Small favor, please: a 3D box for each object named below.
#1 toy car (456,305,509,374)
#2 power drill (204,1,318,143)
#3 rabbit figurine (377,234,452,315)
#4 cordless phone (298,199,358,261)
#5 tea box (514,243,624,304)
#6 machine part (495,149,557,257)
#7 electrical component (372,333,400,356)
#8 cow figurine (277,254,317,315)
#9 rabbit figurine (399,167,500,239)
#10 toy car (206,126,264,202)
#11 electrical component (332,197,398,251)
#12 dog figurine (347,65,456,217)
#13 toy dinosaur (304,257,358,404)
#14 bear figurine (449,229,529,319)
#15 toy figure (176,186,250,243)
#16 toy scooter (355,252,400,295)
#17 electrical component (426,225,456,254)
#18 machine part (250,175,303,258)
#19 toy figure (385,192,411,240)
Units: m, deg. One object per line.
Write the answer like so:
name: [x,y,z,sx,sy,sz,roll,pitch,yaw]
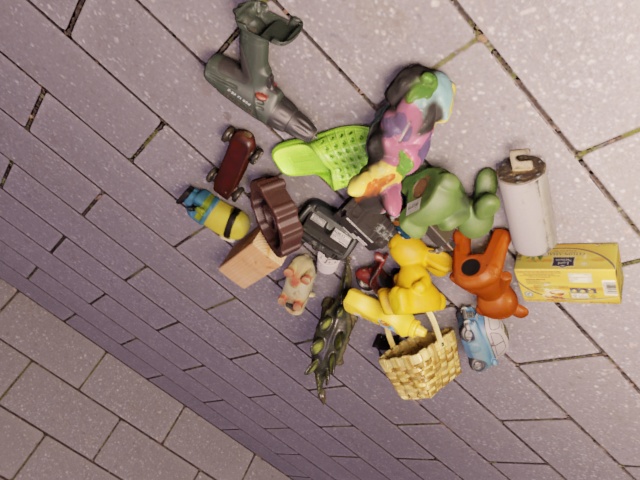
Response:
toy car: [0.374,0.217,1.222,0.103,0.109,0.161,-15,118,15]
power drill: [-0.086,-0.287,0.921,0.232,0.086,0.207,29,152,4]
rabbit figurine: [0.197,0.065,1.107,0.162,0.173,0.122,-10,169,-2]
cordless phone: [-0.002,-0.004,1.222,0.146,0.089,0.184,34,155,-7]
tea box: [0.456,0.061,0.986,0.170,0.068,0.098,0,135,35]
machine part: [0.351,-0.055,0.906,0.079,0.079,0.243,1,137,33]
electrical component: [0.203,0.311,1.485,0.075,0.048,0.119,-1,134,35]
cow figurine: [-0.055,0.117,1.374,0.086,0.127,0.194,21,130,9]
rabbit figurine: [0.249,-0.066,0.959,0.170,0.121,0.159,23,141,-25]
toy car: [-0.184,-0.160,1.154,0.089,0.053,0.202,35,140,-1]
electrical component: [0.087,-0.036,1.085,0.115,0.058,0.134,45,172,-6]
dog figurine: [0.120,-0.142,0.833,0.108,0.219,0.191,26,145,-3]
toy dinosaur: [0.035,0.233,1.374,0.105,0.198,0.470,11,110,7]
bear figurine: [0.341,0.076,1.066,0.120,0.132,0.195,-3,153,41]
toy figure: [-0.254,-0.064,1.299,0.180,0.082,0.089,38,146,-9]
toy scooter: [0.166,0.087,1.212,0.184,0.075,0.135,21,143,18]
electrical component: [0.220,-0.022,1.033,0.102,0.078,0.045,40,144,-16]
machine part: [-0.094,-0.052,1.156,0.179,0.056,0.179,53,155,37]
toy figure: [0.149,-0.061,1.050,0.058,0.064,0.154,-32,126,10]
